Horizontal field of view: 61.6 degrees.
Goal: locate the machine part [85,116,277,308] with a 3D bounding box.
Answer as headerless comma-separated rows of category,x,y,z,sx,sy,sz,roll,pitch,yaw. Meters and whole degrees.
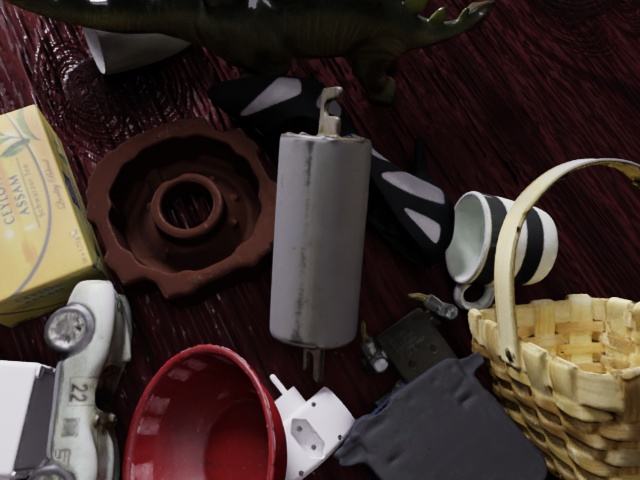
machine part,-0.120,-0.026,0.496,0.179,0.056,0.179,1,69,-3

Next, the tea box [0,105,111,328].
tea box,-0.263,-0.022,0.475,0.098,0.068,0.169,-24,75,-14

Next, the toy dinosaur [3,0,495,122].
toy dinosaur,-0.049,-0.207,0.494,0.472,0.198,0.105,-9,68,-10

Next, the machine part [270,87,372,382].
machine part,-0.001,-0.001,0.447,0.079,0.079,0.243,2,100,-4

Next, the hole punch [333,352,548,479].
hole punch,0.094,0.170,0.428,0.142,0.092,0.116,-32,68,-13

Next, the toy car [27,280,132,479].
toy car,-0.183,0.131,0.421,0.056,0.073,0.201,-1,70,-5

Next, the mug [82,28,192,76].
mug,-0.190,-0.230,0.558,0.107,0.080,0.110,-20,65,-24

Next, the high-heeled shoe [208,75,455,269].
high-heeled shoe,0.009,-0.060,0.499,0.249,0.086,0.145,12,63,-10

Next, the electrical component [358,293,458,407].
electrical component,0.079,0.094,0.474,0.102,0.045,0.078,-26,73,-13
